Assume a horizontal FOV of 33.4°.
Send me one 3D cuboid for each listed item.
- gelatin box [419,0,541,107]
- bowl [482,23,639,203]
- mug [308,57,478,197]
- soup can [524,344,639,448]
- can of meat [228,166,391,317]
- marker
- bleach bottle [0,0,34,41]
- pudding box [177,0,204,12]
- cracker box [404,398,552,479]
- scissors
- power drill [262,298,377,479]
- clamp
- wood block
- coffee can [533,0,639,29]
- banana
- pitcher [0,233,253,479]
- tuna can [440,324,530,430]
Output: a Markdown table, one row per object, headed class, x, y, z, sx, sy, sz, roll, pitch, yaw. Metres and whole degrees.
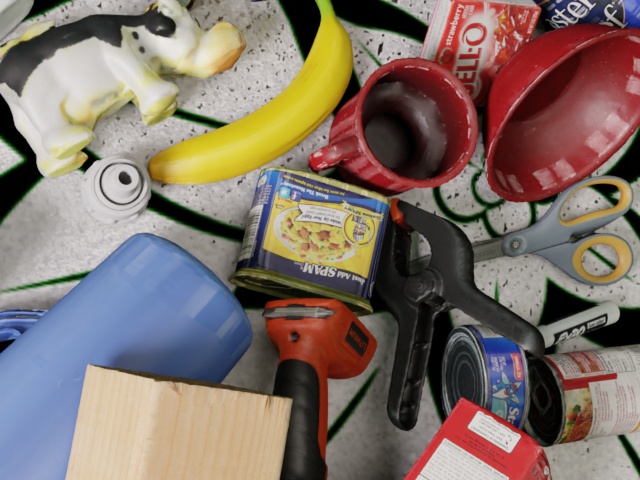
| class | x | y | z | sx | sy | sz | roll | pitch | yaw |
| --- | --- | --- | --- | --- | --- | --- | --- | --- | --- |
| gelatin box | 0.116 | -0.144 | 0.804 | 0.073 | 0.030 | 0.089 | 1 | 128 | -19 |
| bowl | 0.178 | -0.106 | 0.803 | 0.162 | 0.162 | 0.055 | -22 | 55 | -19 |
| mug | 0.045 | -0.072 | 0.771 | 0.117 | 0.082 | 0.093 | -23 | 90 | -19 |
| soup can | 0.209 | 0.116 | 0.808 | 0.102 | 0.069 | 0.068 | -4 | 85 | -19 |
| can of meat | -0.005 | 0.001 | 0.760 | 0.102 | 0.058 | 0.084 | 16 | 77 | -15 |
| marker | 0.184 | 0.068 | 0.813 | 0.120 | 0.020 | 0.020 | -14 | 88 | -36 |
| bleach bottle | -0.308 | -0.220 | 0.690 | 0.251 | 0.068 | 0.102 | 45 | 74 | -5 |
| pudding box | -0.102 | -0.209 | 0.726 | 0.090 | 0.114 | 0.039 | 44 | 70 | -9 |
| cracker box | 0.074 | 0.233 | 0.701 | 0.072 | 0.164 | 0.213 | 28 | 70 | 30 |
| scissors | 0.165 | 0.017 | 0.833 | 0.201 | 0.016 | 0.096 | -28 | 101 | -11 |
| power drill | -0.001 | 0.145 | 0.711 | 0.057 | 0.184 | 0.187 | -3 | 65 | 19 |
| clamp | 0.074 | 0.048 | 0.757 | 0.120 | 0.171 | 0.039 | -36 | 138 | 11 |
| wood block | -0.090 | 0.178 | 0.581 | 0.090 | 0.090 | 0.206 | 14 | 82 | -33 |
| coffee can | 0.223 | -0.201 | 0.833 | 0.140 | 0.103 | 0.102 | 32 | 75 | -12 |
| banana | -0.035 | -0.095 | 0.776 | 0.070 | 0.037 | 0.197 | 37 | 69 | 17 |
| pitcher | -0.165 | 0.107 | 0.668 | 0.242 | 0.145 | 0.149 | -48 | 111 | -21 |
| tuna can | 0.117 | 0.103 | 0.771 | 0.033 | 0.086 | 0.086 | 0 | 83 | -16 |
